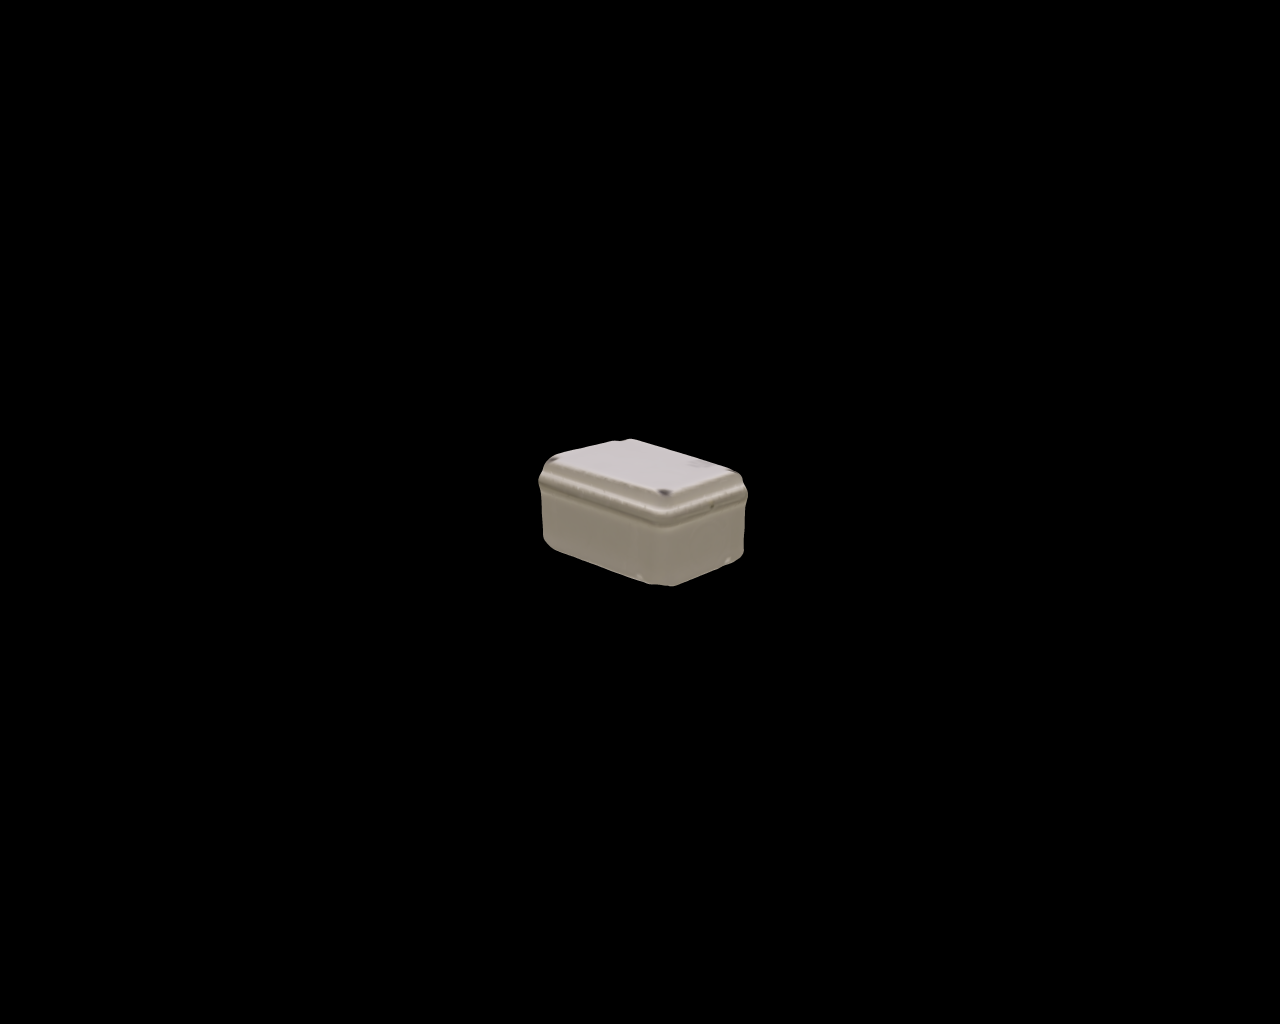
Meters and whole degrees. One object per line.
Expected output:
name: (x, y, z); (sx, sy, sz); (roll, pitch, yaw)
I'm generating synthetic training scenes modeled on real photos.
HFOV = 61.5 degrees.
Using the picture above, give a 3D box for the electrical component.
electrical component: (0.001, -0.003, 0.650); (0.078, 0.057, 0.113); (-18, 26, -41)
